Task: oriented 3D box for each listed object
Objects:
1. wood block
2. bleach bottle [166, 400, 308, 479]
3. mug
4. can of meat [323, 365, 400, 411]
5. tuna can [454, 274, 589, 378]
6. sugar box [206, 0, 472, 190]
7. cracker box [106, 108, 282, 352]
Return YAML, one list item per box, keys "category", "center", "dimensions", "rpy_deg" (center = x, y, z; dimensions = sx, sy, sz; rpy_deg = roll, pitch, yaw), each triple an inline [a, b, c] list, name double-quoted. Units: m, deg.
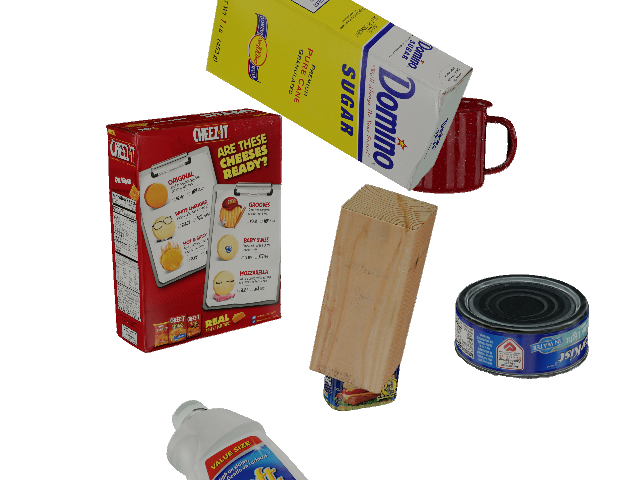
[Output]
- category: "wood block"
  center: [0.059, 0.055, 1.210]
  dimensions: [0.090, 0.206, 0.090]
  rpy_deg: [18, 25, 15]
- category: "bleach bottle"
  center: [-0.054, 0.199, 0.781]
  dimensions: [0.102, 0.068, 0.251]
  rpy_deg: [-18, 34, -24]
- category: "mug"
  center: [0.129, -0.092, 1.023]
  dimensions: [0.117, 0.081, 0.093]
  rpy_deg: [2, 15, 11]
- category: "can of meat"
  center: [0.055, 0.172, 1.402]
  dimensions: [0.102, 0.084, 0.057]
  rpy_deg: [-5, 25, -21]
- category: "tuna can"
  center: [0.129, 0.053, 0.687]
  dimensions: [0.086, 0.034, 0.086]
  rpy_deg: [-3, 22, 1]
- category: "sugar box"
  center: [0.008, -0.117, 0.731]
  dimensions: [0.176, 0.093, 0.048]
  rpy_deg: [33, 50, 15]
- category: "cracker box"
  center: [-0.121, -0.014, 1.046]
  dimensions: [0.163, 0.214, 0.072]
  rpy_deg: [-12, 20, -37]
